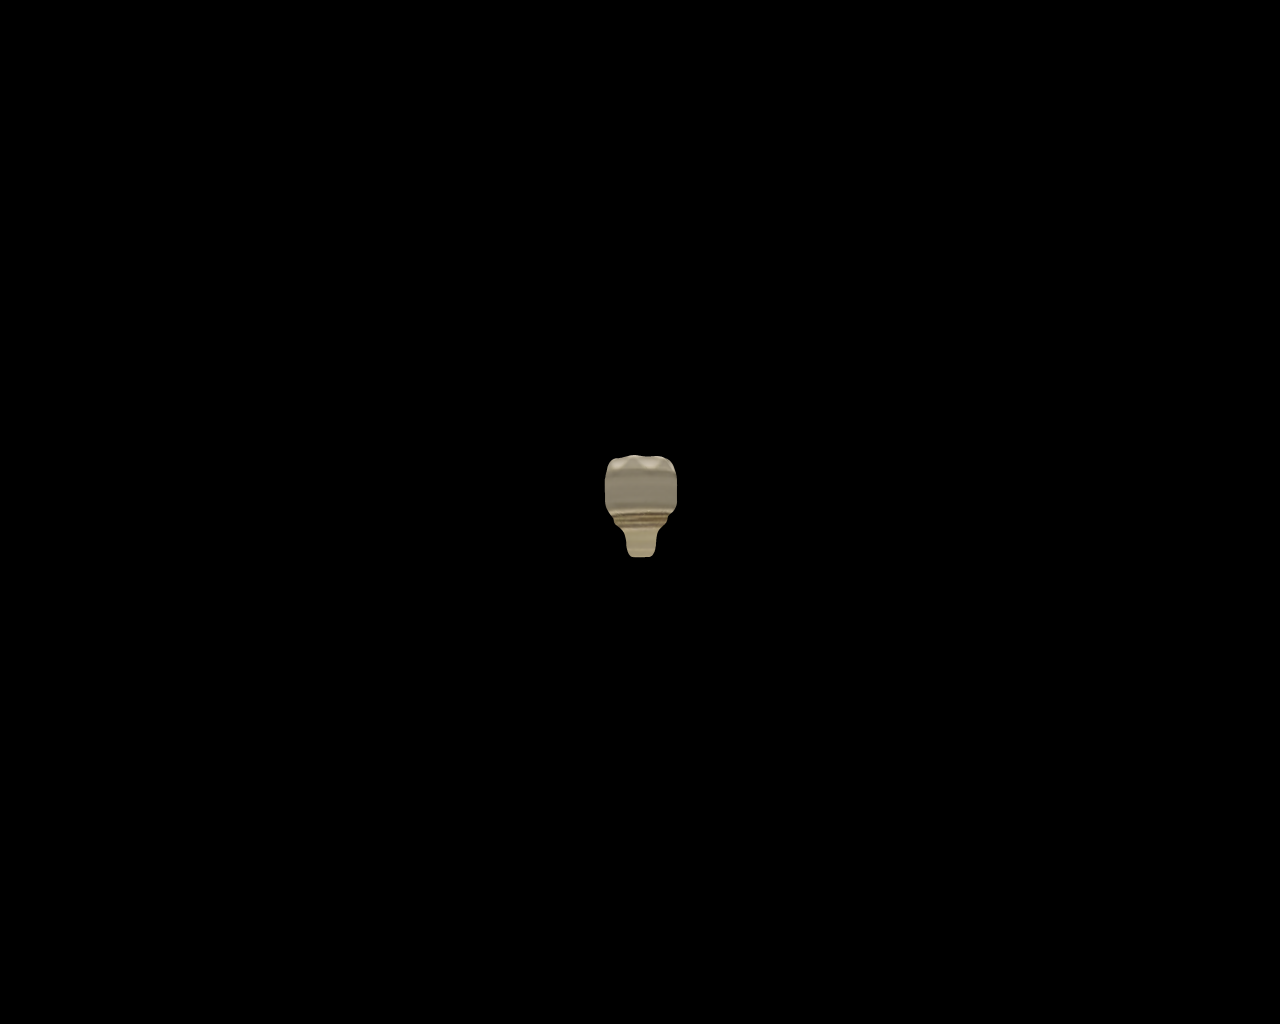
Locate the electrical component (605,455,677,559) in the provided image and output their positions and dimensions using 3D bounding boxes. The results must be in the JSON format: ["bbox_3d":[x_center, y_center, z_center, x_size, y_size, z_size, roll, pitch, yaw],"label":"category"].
[{"bbox_3d":[0.001,-0.003,0.650,0.043,0.062,0.043,0,-3,0],"label":"electrical component"}]
